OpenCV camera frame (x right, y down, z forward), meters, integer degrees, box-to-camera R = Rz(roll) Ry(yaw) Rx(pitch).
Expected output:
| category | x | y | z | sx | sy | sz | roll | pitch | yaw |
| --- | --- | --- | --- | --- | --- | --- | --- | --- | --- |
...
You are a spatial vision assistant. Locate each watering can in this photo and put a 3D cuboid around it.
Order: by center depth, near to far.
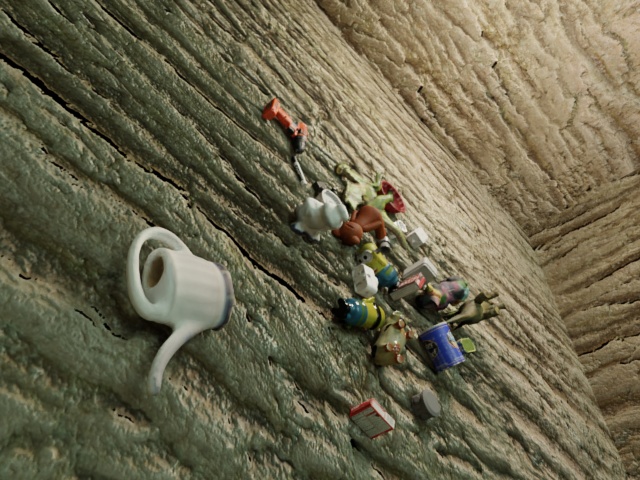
| category | x | y | z | sx | sy | sz | roll | pitch | yaw |
| --- | --- | --- | --- | --- | --- | --- | --- | --- | --- |
| watering can | -0.263 | 0.130 | 0.981 | 0.222 | 0.103 | 0.355 | 22 | 41 | -46 |

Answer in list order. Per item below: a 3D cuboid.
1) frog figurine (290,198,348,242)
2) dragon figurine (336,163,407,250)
| category | x | y | z | sx | sy | sz | roll | pitch | yaw |
| --- | --- | --- | --- | --- | --- | --- | --- | --- | --- |
| frog figurine | 0.005 | -0.078 | 1.547 | 0.136 | 0.157 | 0.125 | 42 | 29 | -22 |
| dragon figurine | 0.173 | -0.137 | 1.949 | 0.243 | 0.120 | 0.417 | -2 | 56 | -41 |
